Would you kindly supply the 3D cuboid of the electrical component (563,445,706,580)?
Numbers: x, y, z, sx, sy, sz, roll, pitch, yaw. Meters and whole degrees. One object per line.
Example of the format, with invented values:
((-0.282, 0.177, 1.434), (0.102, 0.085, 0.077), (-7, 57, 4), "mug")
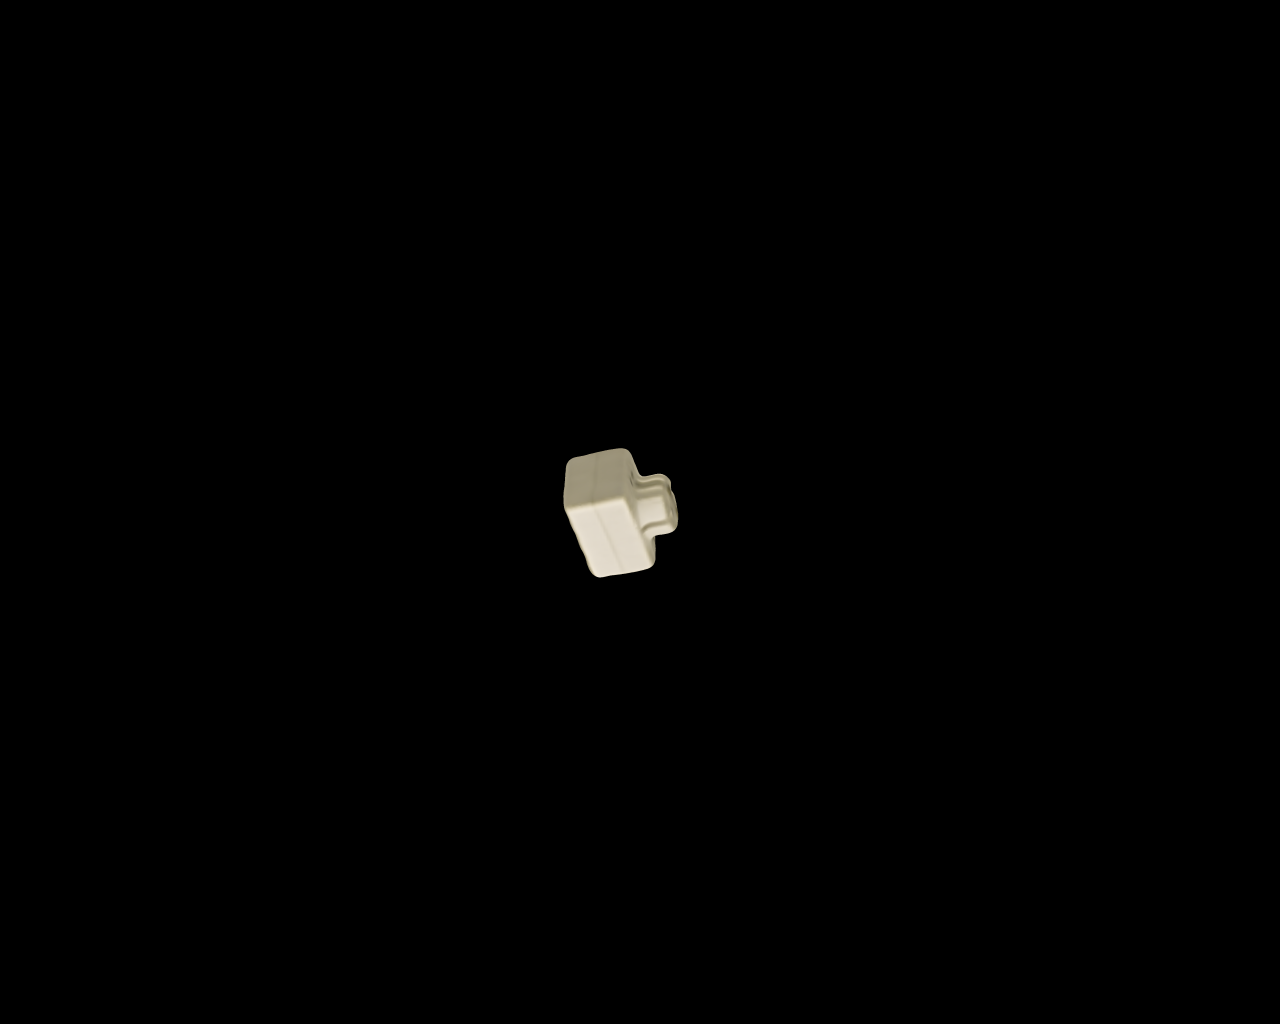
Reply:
((0.001, -0.003, 0.650), (0.077, 0.047, 0.065), (-11, -47, 11), "electrical component")
